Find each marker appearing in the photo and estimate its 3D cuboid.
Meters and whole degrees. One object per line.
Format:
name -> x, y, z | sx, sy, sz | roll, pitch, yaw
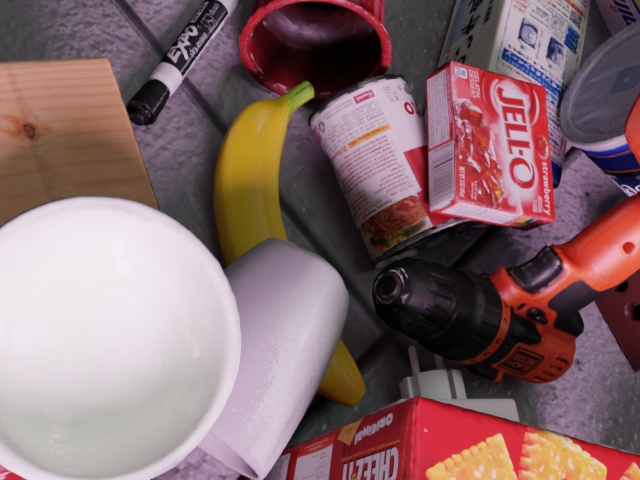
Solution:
marker -> -0.083, -0.112, 0.643 | 0.020, 0.020, 0.121 | 37, 53, -12

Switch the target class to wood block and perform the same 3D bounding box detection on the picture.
wood block -> -0.192, -0.019, 0.483 | 0.205, 0.090, 0.091 | -10, 72, -35

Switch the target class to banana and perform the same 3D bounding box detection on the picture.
banana -> -0.023, 0.000, 0.605 | 0.069, 0.037, 0.198 | -8, 75, -3

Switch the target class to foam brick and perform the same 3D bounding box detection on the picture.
foam brick -> 0.233, 0.042, 0.747 | 0.051, 0.053, 0.078 | -22, 80, -38

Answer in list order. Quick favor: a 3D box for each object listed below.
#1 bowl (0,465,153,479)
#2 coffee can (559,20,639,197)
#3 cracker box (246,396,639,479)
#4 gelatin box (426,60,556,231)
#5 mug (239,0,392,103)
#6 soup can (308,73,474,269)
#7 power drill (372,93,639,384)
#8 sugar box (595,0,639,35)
bowl -> -0.121, 0.174, 0.455 | 0.161, 0.055, 0.162 | 14, 60, -27
coffee can -> 0.238, -0.062, 0.687 | 0.140, 0.103, 0.102 | 37, 52, -26
cracker box -> 0.088, 0.150, 0.531 | 0.213, 0.164, 0.072 | 19, 61, -24
gelatin box -> 0.100, -0.055, 0.628 | 0.073, 0.030, 0.089 | 10, 70, -28
mug -> 0.000, -0.153, 0.659 | 0.093, 0.117, 0.081 | 4, 56, 0
soup can -> 0.042, -0.042, 0.657 | 0.068, 0.069, 0.102 | -17, 78, -37
power drill -> 0.136, 0.003, 0.590 | 0.184, 0.188, 0.057 | 22, 32, -50
sugar box -> 0.259, -0.145, 0.711 | 0.048, 0.176, 0.093 | -45, 126, -8
